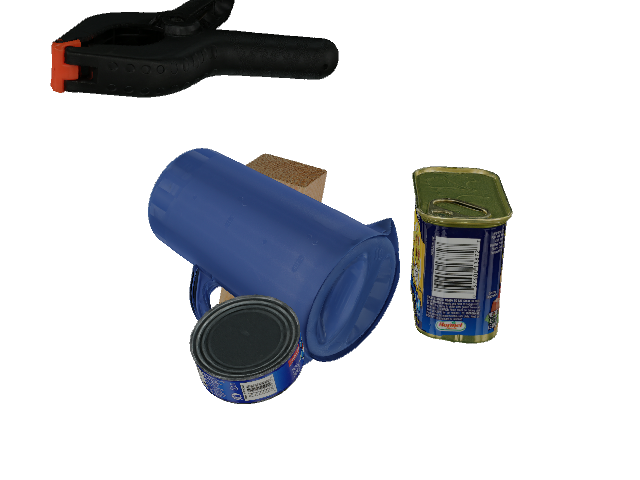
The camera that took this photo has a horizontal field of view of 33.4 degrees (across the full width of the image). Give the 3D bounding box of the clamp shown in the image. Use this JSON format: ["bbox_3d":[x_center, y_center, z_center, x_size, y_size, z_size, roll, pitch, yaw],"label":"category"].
[{"bbox_3d":[-0.088,-0.122,0.645,0.171,0.039,0.120,-10,31,-32],"label":"clamp"}]

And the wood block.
[{"bbox_3d":[-0.063,0.005,1.372,0.090,0.206,0.090,16,22,13],"label":"wood block"}]

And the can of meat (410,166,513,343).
[{"bbox_3d":[0.087,0.008,0.684,0.057,0.084,0.102,2,21,1],"label":"can of meat"}]

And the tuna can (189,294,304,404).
[{"bbox_3d":[-0.055,0.084,0.824,0.086,0.034,0.086,-6,43,5],"label":"tuna can"}]

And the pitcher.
[{"bbox_3d":[-0.058,0.012,1.030,0.243,0.145,0.148,30,32,31],"label":"pitcher"}]
